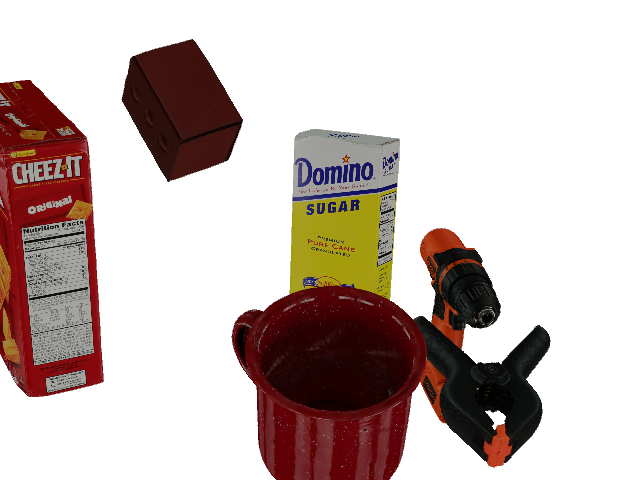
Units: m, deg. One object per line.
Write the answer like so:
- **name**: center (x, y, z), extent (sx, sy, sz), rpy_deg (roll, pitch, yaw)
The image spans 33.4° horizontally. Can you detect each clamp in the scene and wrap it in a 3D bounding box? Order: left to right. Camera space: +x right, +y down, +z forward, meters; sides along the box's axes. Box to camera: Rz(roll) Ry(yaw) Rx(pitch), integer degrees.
- **clamp**: center (0.143, 0.114, 0.854), extent (0.120, 0.039, 0.171), rpy_deg (-5, 33, -5)

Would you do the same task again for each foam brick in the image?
- **foam brick**: center (-0.099, -0.092, 0.753), extent (0.051, 0.078, 0.053), rpy_deg (-22, -20, -27)

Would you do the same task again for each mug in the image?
- **mug**: center (-0.003, 0.080, 0.576), extent (0.117, 0.081, 0.093), rpy_deg (28, 47, 26)

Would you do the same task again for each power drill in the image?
- **power drill**: center (0.149, 0.100, 1.148), extent (0.057, 0.188, 0.184), rpy_deg (-3, 24, -7)

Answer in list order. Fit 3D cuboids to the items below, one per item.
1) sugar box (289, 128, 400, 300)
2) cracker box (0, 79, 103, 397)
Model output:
- **sugar box**: center (0.020, -0.010, 0.984), extent (0.093, 0.176, 0.048), rpy_deg (9, 18, 28)
- **cracker box**: center (-0.239, -0.004, 0.869), extent (0.072, 0.214, 0.164), rpy_deg (-12, 28, -26)
